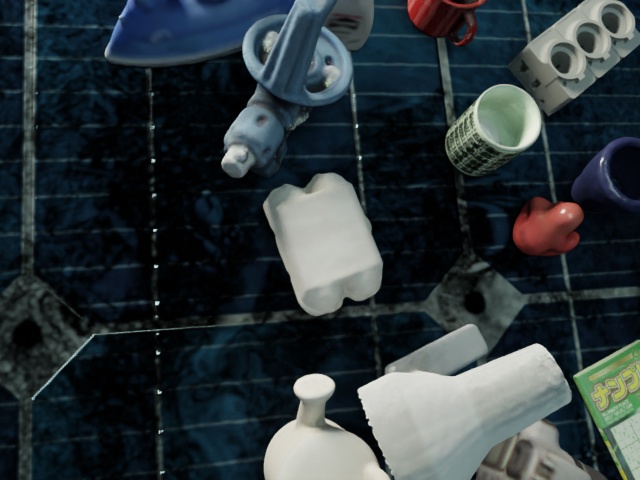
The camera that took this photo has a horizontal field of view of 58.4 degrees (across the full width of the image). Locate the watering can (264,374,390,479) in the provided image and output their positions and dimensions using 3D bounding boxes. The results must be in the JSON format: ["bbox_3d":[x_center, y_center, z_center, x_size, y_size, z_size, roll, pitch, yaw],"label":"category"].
[{"bbox_3d":[0.003,0.217,0.528,0.101,0.194,0.173,-30,86,-15],"label":"watering can"}]

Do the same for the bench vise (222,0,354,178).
[{"bbox_3d":[-0.025,-0.160,0.583,0.121,0.219,0.207,12,77,-8],"label":"bench vise"}]

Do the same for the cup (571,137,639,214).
[{"bbox_3d":[0.370,-0.063,0.707,0.118,0.095,0.092,27,75,-5],"label":"cup"}]

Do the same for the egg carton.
[{"bbox_3d":[0.006,0.002,0.635,0.107,0.069,0.150,-20,83,-14],"label":"egg carton"}]

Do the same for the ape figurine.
[{"bbox_3d":[0.278,-0.019,0.681,0.076,0.092,0.078,-23,84,-14],"label":"ape figurine"}]

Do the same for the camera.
[{"bbox_3d":[0.246,0.276,0.613,0.137,0.100,0.143,29,75,-4],"label":"camera"}]

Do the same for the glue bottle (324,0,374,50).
[{"bbox_3d":[0.033,-0.272,0.641,0.078,0.173,0.037,-2,79,-11],"label":"glue bottle"}]

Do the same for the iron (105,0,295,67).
[{"bbox_3d":[-0.125,-0.282,0.628,0.259,0.141,0.118,-31,86,-15],"label":"iron"}]

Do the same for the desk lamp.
[{"bbox_3d":[0.126,0.157,0.554,0.203,0.213,0.118,-25,84,-14],"label":"desk lamp"}]
